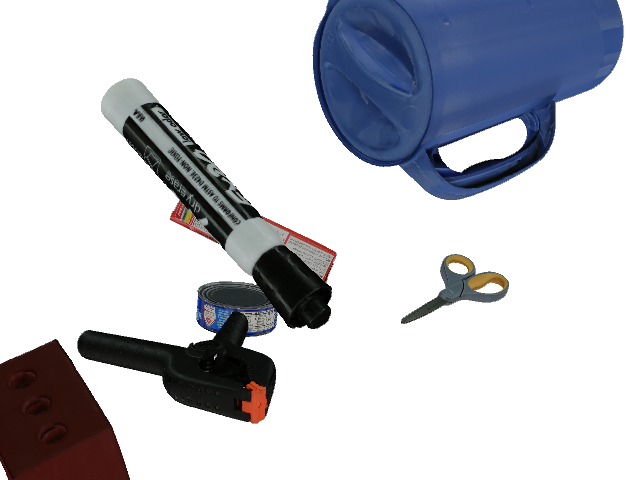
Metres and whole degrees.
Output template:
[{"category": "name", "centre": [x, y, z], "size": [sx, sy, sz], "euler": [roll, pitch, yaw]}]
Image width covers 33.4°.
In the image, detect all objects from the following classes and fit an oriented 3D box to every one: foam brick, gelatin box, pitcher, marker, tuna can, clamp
[{"category": "foam brick", "centre": [-0.138, 0.100, 0.542], "size": [0.053, 0.051, 0.078], "euler": [-25, 42, -22]}, {"category": "gelatin box", "centre": [-0.044, -0.002, 0.710], "size": [0.089, 0.030, 0.073], "euler": [26, -1, -44]}, {"category": "pitcher", "centre": [0.128, -0.138, 0.838], "size": [0.242, 0.149, 0.145], "euler": [-19, 34, -34]}, {"category": "marker", "centre": [-0.037, -0.014, 0.370], "size": [0.121, 0.020, 0.020], "euler": [46, 25, 26]}, {"category": "tuna can", "centre": [-0.087, 0.071, 1.113], "size": [0.086, 0.034, 0.086], "euler": [6, 14, -2]}, {"category": "clamp", "centre": [-0.092, 0.103, 0.915], "size": [0.164, 0.036, 0.210], "euler": [-9, 17, -36]}]

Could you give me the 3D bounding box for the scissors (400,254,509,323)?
[{"category": "scissors", "centre": [0.146, 0.056, 1.295], "size": [0.201, 0.016, 0.096], "euler": [-8, 39, -37]}]
